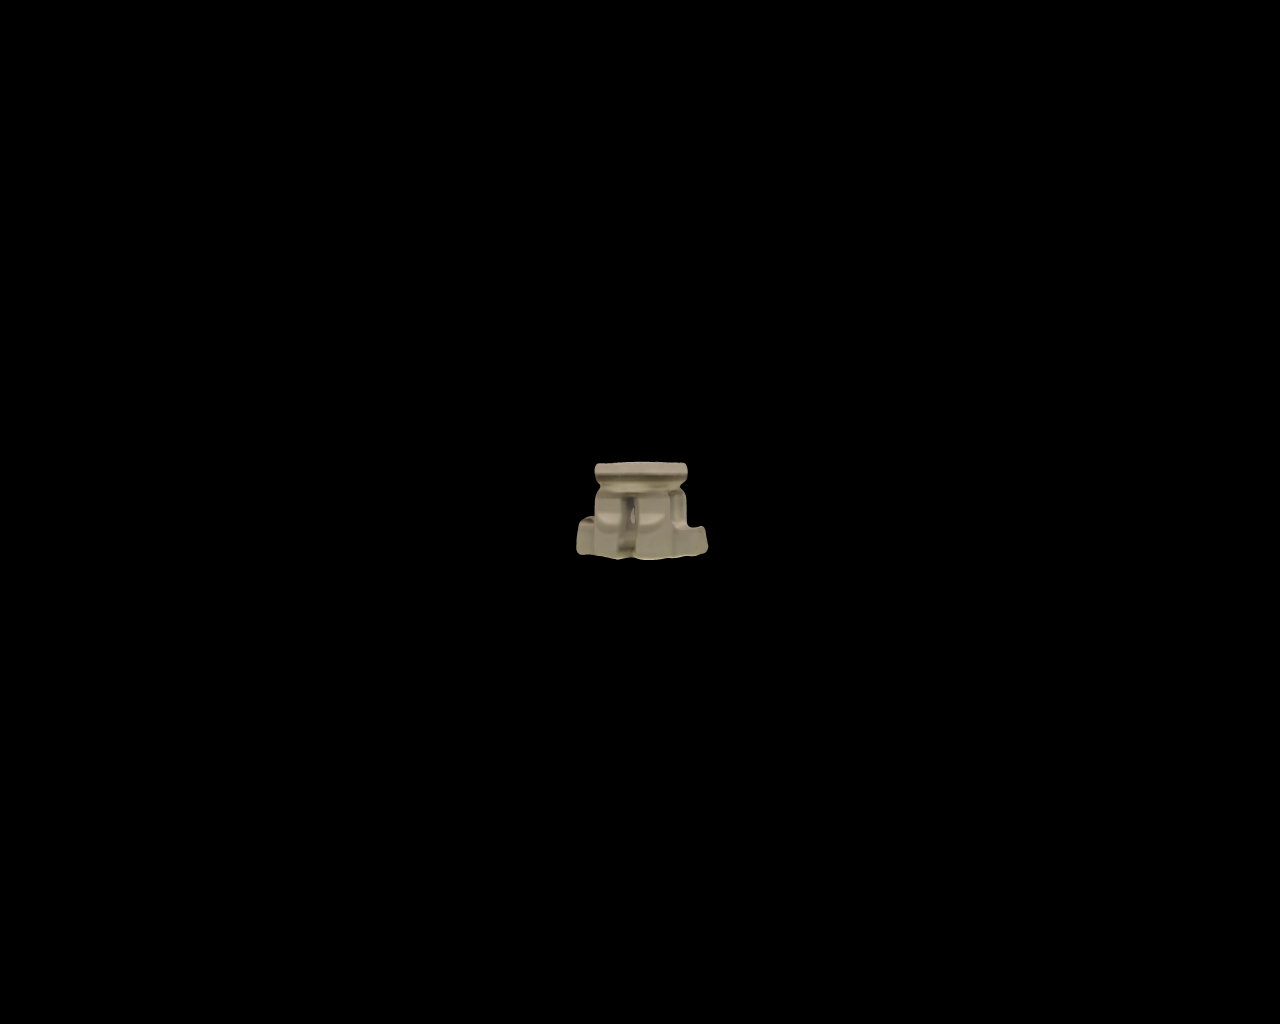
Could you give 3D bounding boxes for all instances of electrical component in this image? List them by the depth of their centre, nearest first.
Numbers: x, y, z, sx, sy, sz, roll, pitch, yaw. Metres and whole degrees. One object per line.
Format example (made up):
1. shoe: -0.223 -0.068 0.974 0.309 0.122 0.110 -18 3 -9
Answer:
1. electrical component: 0.001 -0.003 0.650 0.078 0.057 0.058 1 4 20
